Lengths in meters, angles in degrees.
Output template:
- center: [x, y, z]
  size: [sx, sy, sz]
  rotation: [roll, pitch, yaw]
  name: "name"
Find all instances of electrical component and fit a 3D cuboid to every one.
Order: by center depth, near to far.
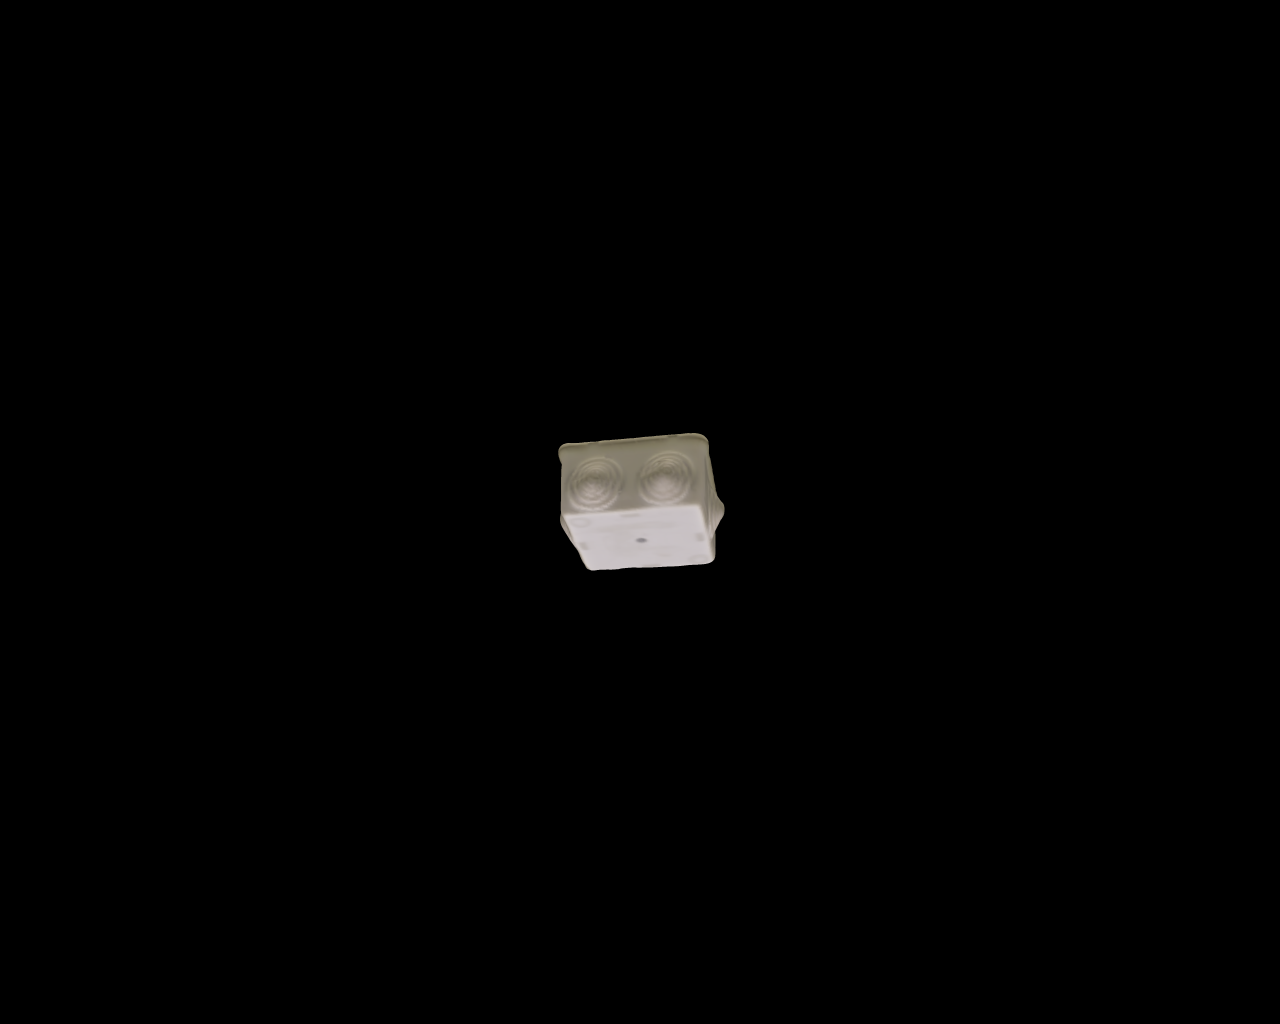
- center: [0.001, -0.003, 0.650]
  size: [0.100, 0.048, 0.099]
  rotation: [-4, -28, 7]
  name: "electrical component"
